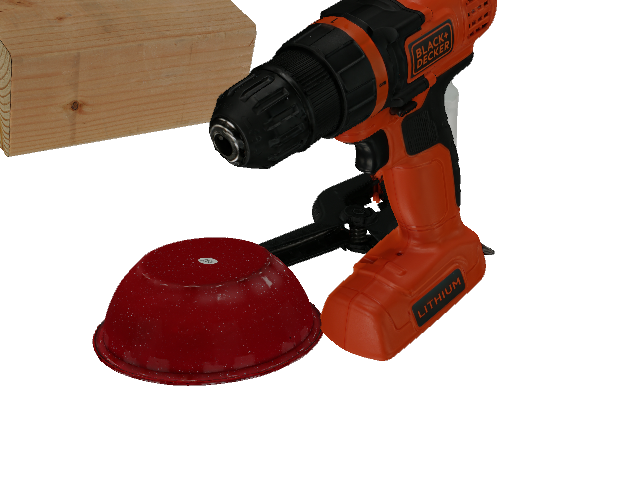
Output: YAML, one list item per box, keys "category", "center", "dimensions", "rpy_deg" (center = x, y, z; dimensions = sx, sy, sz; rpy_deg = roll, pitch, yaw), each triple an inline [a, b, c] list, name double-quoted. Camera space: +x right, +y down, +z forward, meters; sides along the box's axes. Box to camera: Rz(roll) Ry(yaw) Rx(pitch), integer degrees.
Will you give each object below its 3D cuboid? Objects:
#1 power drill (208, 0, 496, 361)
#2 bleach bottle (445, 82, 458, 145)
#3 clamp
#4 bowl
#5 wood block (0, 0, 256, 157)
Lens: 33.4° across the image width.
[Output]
- category: "power drill"
  center: [0.028, -0.032, 0.547]
  dimensions: [0.057, 0.188, 0.184]
  rpy_deg: [26, 48, 37]
- category: "bleach bottle"
  center: [0.117, -0.075, 1.179]
  dimensions: [0.068, 0.251, 0.102]
  rpy_deg: [0, 25, -10]
- category: "clamp"
  center: [0.041, -0.005, 0.925]
  dimensions: [0.165, 0.036, 0.209]
  rpy_deg: [13, 30, 17]
- category: "bowl"
  center: [-0.078, 0.039, 0.737]
  dimensions: [0.162, 0.055, 0.162]
  rpy_deg: [-2, 21, 0]
- category: "wood block"
  center: [-0.165, -0.142, 0.854]
  dimensions: [0.205, 0.091, 0.090]
  rpy_deg: [-14, 45, -33]
